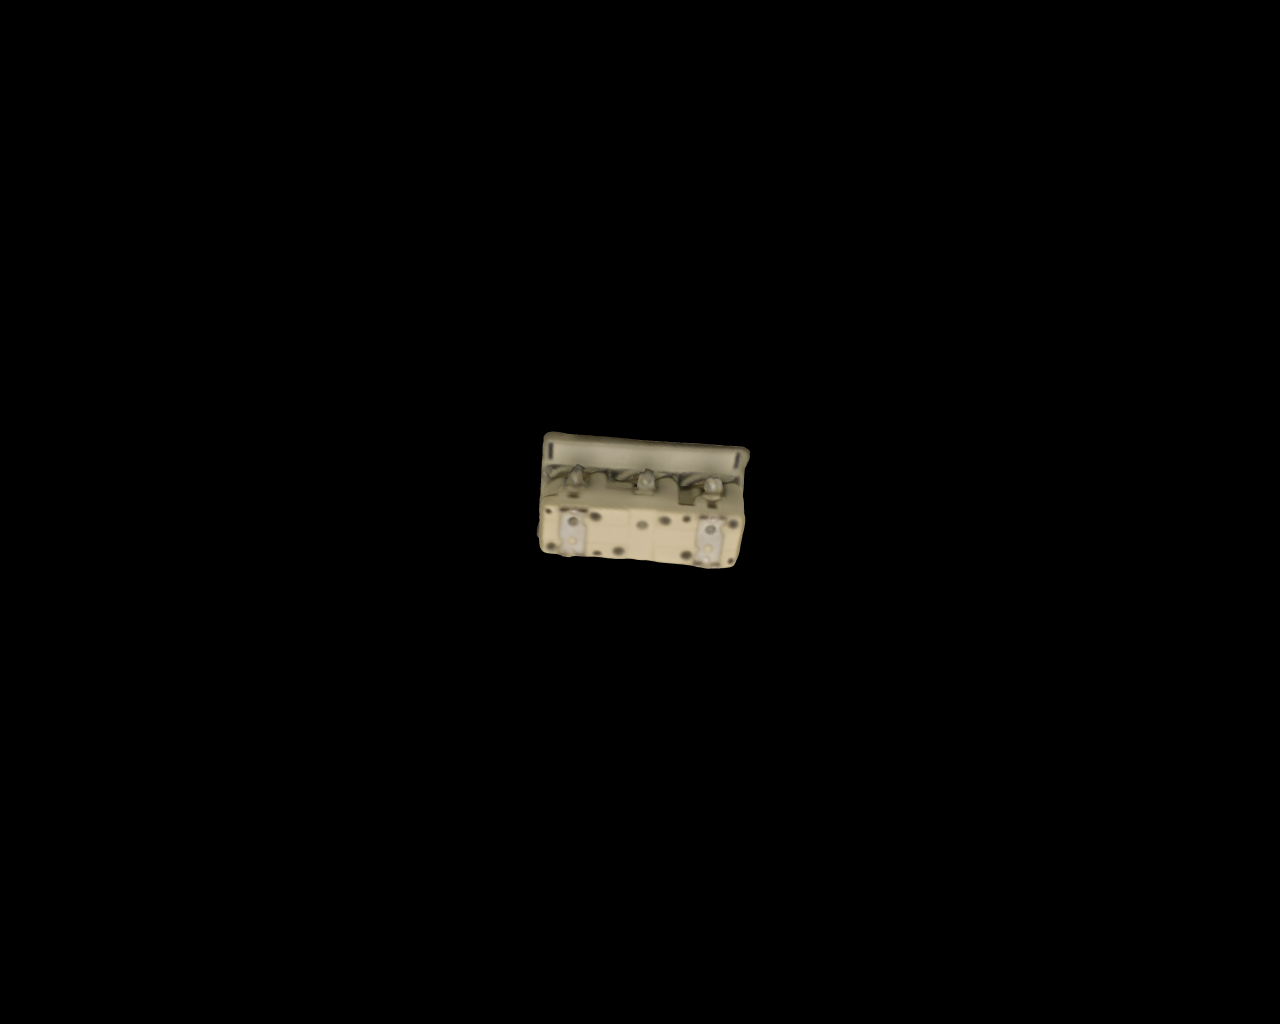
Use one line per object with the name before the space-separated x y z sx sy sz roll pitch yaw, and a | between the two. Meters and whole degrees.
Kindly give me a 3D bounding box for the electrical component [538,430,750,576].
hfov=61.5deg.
electrical component | 0.001 -0.003 0.650 0.121 0.078 0.063 5 37 -4
